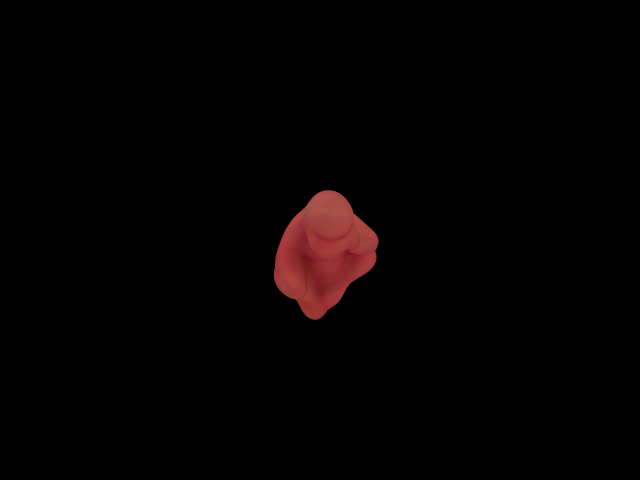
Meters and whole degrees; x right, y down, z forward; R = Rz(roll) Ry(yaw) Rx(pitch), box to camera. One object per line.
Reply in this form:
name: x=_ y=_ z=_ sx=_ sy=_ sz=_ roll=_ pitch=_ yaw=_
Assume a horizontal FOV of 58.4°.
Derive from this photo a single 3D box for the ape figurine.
ape figurine: x=0.004 y=0.001 z=0.400 sx=0.078 sy=0.092 sz=0.076 roll=-7 pitch=58 yaw=-4
